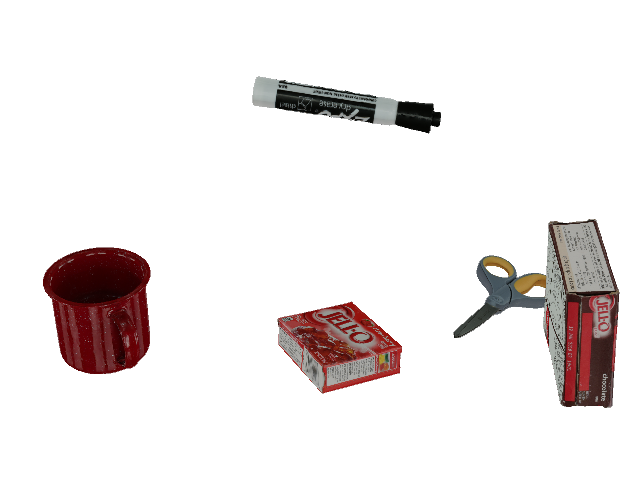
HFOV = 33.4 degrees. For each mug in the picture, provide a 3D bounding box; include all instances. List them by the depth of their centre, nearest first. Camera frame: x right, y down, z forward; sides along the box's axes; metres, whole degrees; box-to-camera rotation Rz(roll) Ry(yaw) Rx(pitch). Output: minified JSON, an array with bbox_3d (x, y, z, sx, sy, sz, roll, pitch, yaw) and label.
[{"bbox_3d":[-0.188,0.070,0.943,0.093,0.081,0.117,-20,37,-29],"label":"mug"}]

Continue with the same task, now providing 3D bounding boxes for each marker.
[{"bbox_3d":[0.017,-0.087,0.685,0.121,0.020,0.020,9,0,3],"label":"marker"}]

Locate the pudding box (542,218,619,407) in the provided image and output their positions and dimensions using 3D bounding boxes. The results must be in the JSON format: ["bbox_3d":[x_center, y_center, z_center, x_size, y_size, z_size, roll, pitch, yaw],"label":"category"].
[{"bbox_3d":[0.180,0.048,0.742,0.039,0.090,0.113,-1,26,4],"label":"pudding box"}]

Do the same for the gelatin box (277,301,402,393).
[{"bbox_3d":[0.014,0.086,0.888,0.073,0.030,0.089,-11,27,-24],"label":"gelatin box"}]

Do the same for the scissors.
[{"bbox_3d":[0.167,0.053,1.082,0.201,0.016,0.096,-11,37,-44],"label":"scissors"}]
